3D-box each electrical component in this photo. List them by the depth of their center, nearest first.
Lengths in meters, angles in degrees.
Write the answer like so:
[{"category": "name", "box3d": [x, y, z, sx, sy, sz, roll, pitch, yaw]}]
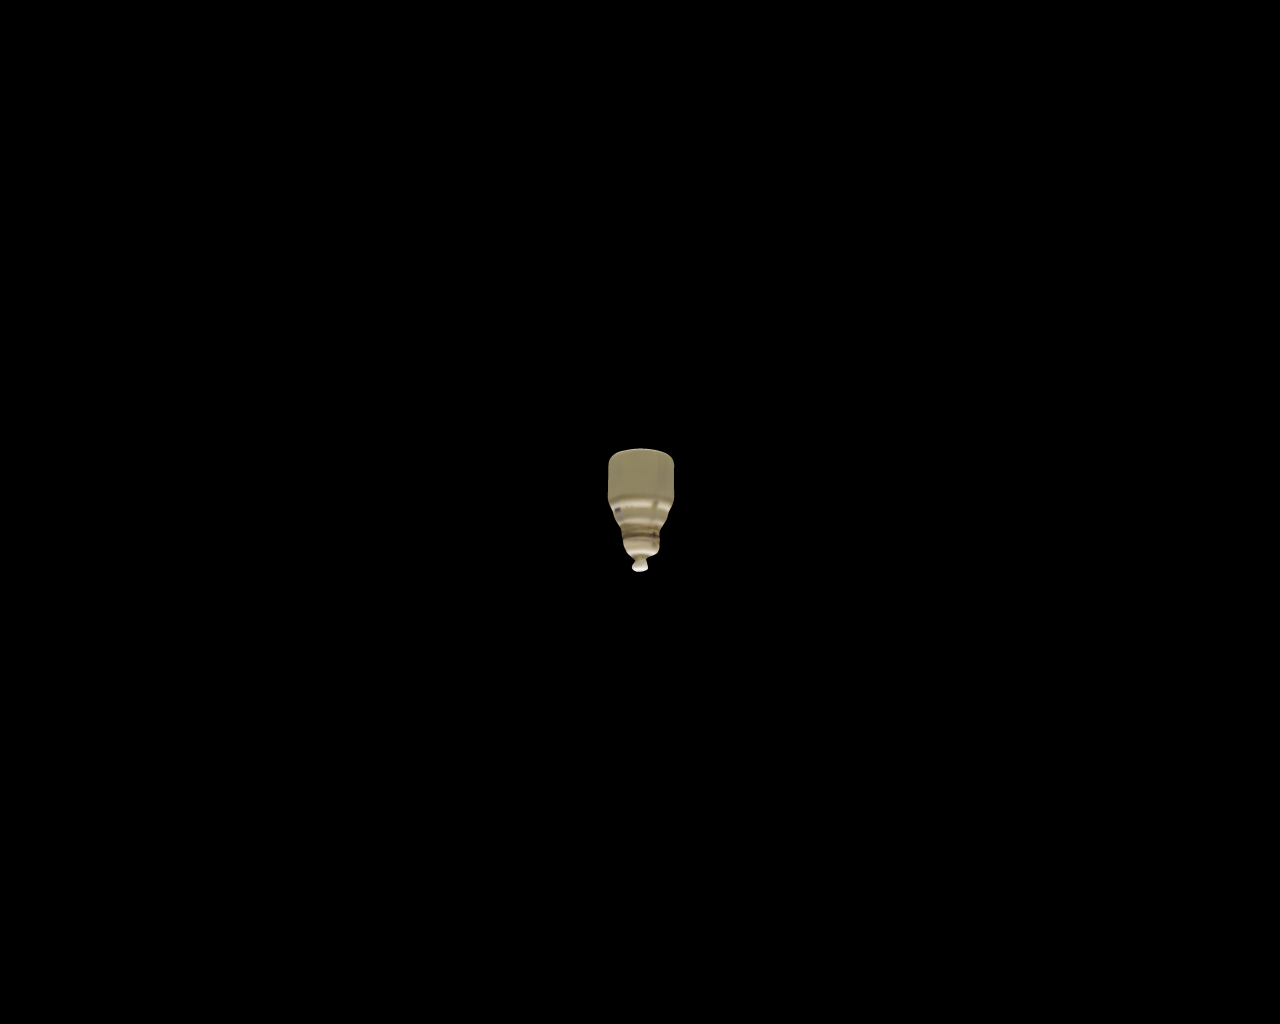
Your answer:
[{"category": "electrical component", "box3d": [0.001, -0.003, 0.650, 0.040, 0.078, 0.040, 0, -13, 0]}]
